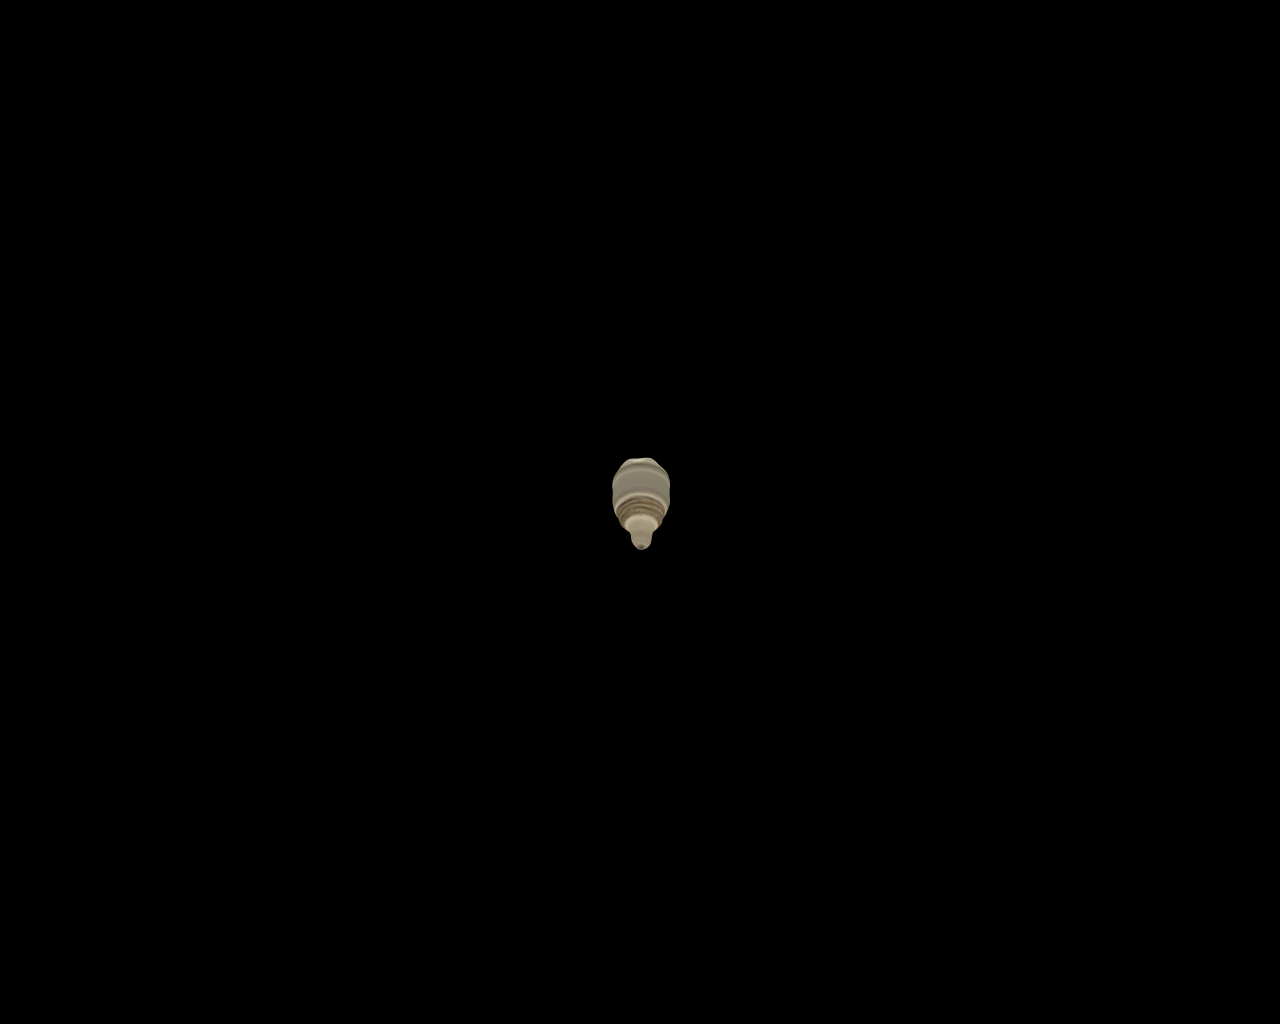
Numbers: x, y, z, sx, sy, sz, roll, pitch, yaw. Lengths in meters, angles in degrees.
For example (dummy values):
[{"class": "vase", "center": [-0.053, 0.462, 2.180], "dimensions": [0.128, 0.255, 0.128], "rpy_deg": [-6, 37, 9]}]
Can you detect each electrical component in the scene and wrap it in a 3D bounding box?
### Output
[{"class": "electrical component", "center": [0.001, -0.003, 0.650], "dimensions": [0.035, 0.061, 0.035], "rpy_deg": [0, -39, 0]}]
